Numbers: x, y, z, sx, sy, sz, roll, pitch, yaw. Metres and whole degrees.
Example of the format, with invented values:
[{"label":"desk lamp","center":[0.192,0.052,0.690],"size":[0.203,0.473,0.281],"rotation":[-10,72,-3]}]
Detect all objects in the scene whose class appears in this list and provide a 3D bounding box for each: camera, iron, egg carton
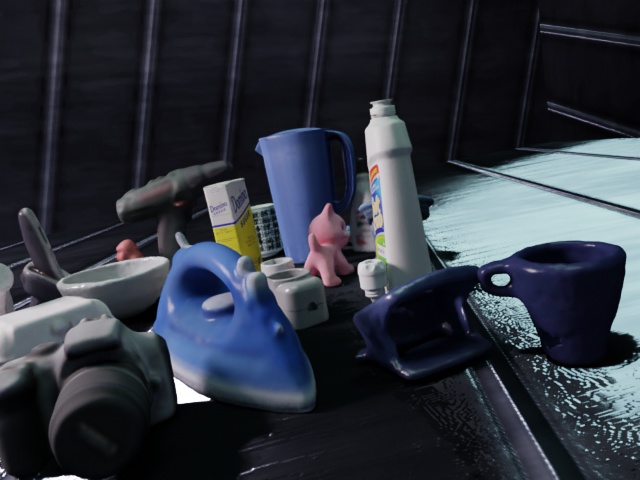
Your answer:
[{"label":"camera","center":[-0.188,0.124,0.450],"size":[0.143,0.101,0.136],"rotation":[-12,10,-15]},{"label":"iron","center":[-0.087,0.066,0.565],"size":[0.119,0.141,0.257],"rotation":[-16,12,-32]},{"label":"egg carton","center":[-0.337,0.119,0.711],"size":[0.107,0.069,0.151],"rotation":[0,14,45]}]

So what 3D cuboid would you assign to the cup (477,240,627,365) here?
[{"label":"cup","center":[0.197,0.056,0.486],"size":[0.117,0.095,0.092],"rotation":[-7,10,16]}]

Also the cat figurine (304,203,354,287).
[{"label":"cat figurine","center":[0.008,0.003,0.900],"size":[0.067,0.118,0.128],"rotation":[-6,11,21]}]

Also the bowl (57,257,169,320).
[{"label":"bowl","center":[-0.310,0.081,0.885],"size":[0.167,0.075,0.167],"rotation":[-9,10,2]}]

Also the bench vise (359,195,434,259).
[{"label":"bench vise","center":[0.123,-0.067,0.892],"size":[0.121,0.220,0.207],"rotation":[-10,10,-2]}]

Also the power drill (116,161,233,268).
[{"label":"power drill","center":[-0.266,-0.035,1.113],"size":[0.230,0.208,0.075],"rotation":[-11,10,-8]}]

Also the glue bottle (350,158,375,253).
[{"label":"glue bottle","center":[0.085,-0.064,1.049],"size":[0.078,0.173,0.037],"rotation":[-4,11,28]}]

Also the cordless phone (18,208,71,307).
[{"label":"cordless phone","center":[-0.488,0.030,1.023],"size":[0.094,0.185,0.147],"rotation":[-13,11,-21]}]

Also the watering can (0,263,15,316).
[{"label":"watering can","center":[-0.475,0.065,0.781],"size":[0.172,0.194,0.101],"rotation":[-7,10,12]}]

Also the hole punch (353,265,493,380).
[{"label":"hole punch","center":[0.089,0.068,0.534],"size":[0.109,0.091,0.100],"rotation":[-14,11,-24]}]

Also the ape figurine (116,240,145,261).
[{"label":"ape figurine","center":[-0.361,0.045,1.089],"size":[0.076,0.092,0.077],"rotation":[-11,10,-10]}]
